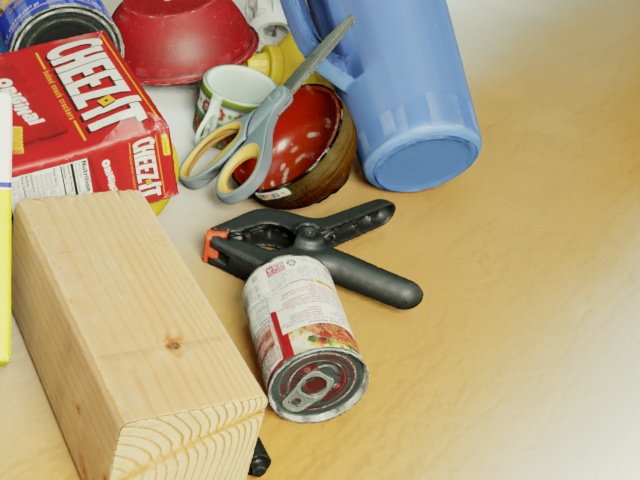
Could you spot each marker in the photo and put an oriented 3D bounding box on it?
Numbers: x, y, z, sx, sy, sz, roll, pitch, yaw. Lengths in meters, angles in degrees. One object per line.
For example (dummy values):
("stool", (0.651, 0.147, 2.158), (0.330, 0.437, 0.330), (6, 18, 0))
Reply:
("marker", (-0.058, 0.106, 0.699), (0.020, 0.020, 0.121), (-3, 39, -24))

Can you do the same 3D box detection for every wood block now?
("wood block", (-0.123, 0.065, 0.671), (0.090, 0.090, 0.206), (-7, 40, -30))

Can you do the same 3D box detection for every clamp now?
("clamp", (-0.006, 0.001, 0.846), (0.171, 0.039, 0.120), (10, 33, -7))

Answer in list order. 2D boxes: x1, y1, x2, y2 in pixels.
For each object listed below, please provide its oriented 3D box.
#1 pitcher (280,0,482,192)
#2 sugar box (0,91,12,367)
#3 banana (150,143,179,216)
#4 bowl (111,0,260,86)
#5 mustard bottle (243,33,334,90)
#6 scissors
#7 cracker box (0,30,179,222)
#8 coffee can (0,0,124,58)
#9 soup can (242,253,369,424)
("pitcher", (0.057, -0.171, 0.973), (0.149, 0.145, 0.243), (-16, 64, 7))
("sugar box", (-0.244, -0.008, 0.678), (0.093, 0.048, 0.176), (2, 76, -20))
("banana", (-0.155, -0.036, 0.842), (0.070, 0.037, 0.197), (26, 36, 13))
("bowl", (-0.141, -0.210, 1.036), (0.162, 0.055, 0.162), (-3, 35, 2))
("mustard bottle", (0.014, -0.175, 1.078), (0.191, 0.058, 0.096), (-3, 44, -23))
("scissors", (-0.032, -0.102, 0.881), (0.202, 0.016, 0.096), (-39, 45, 5))
("cracker box", (-0.235, -0.074, 0.797), (0.213, 0.072, 0.164), (-18, 43, -19))
("coffee can", (-0.247, -0.202, 0.978), (0.102, 0.103, 0.140), (-5, 40, -26))
("soup can", (-0.012, 0.065, 0.730), (0.068, 0.069, 0.102), (2, 37, -18))
